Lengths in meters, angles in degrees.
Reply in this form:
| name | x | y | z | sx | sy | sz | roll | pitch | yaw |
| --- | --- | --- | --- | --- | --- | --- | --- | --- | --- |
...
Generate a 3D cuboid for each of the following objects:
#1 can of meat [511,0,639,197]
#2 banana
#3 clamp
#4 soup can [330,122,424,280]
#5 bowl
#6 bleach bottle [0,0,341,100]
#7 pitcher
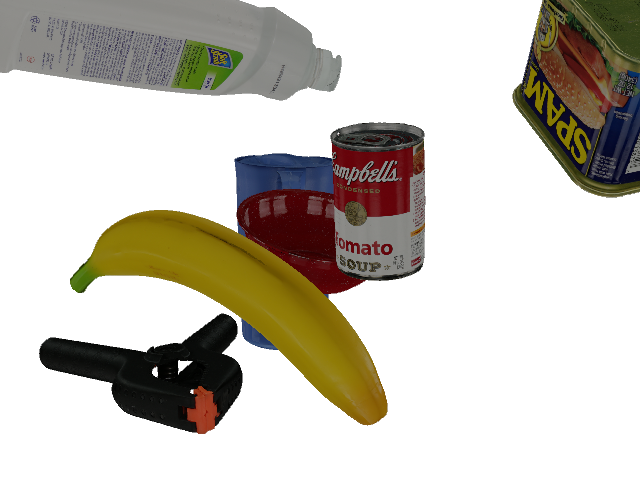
| name | x | y | z | sx | sy | sz | roll | pitch | yaw |
| --- | --- | --- | --- | --- | --- | --- | --- | --- | --- |
| can of meat | 0.151 | -0.088 | 0.565 | 0.057 | 0.084 | 0.102 | -12 | 48 | -16 |
| banana | -0.046 | 0.029 | 0.568 | 0.198 | 0.070 | 0.037 | 23 | 35 | 20 |
| clamp | -0.108 | 0.096 | 0.810 | 0.164 | 0.036 | 0.210 | -10 | 14 | -28 |
| soup can | 0.043 | -0.030 | 0.785 | 0.068 | 0.102 | 0.068 | -2 | 21 | 1 |
| bowl | -0.005 | 0.006 | 1.034 | 0.162 | 0.055 | 0.162 | 9 | 25 | -4 |
| bleach bottle | -0.110 | -0.145 | 0.785 | 0.250 | 0.068 | 0.103 | 11 | -27 | -15 |
| pitcher | -0.044 | 0.013 | 1.350 | 0.145 | 0.243 | 0.148 | 10 | 14 | 38 |
